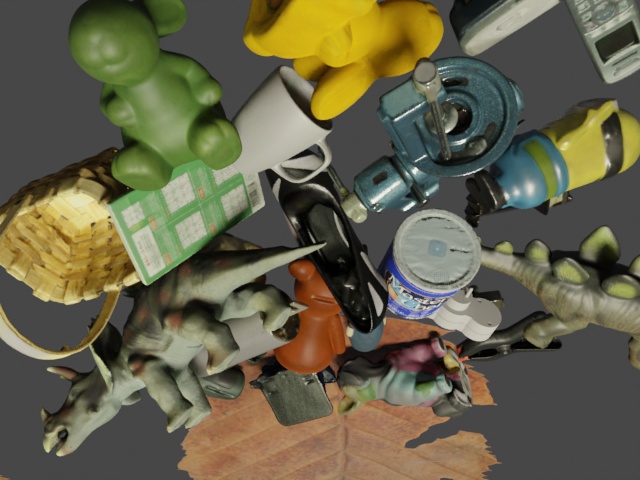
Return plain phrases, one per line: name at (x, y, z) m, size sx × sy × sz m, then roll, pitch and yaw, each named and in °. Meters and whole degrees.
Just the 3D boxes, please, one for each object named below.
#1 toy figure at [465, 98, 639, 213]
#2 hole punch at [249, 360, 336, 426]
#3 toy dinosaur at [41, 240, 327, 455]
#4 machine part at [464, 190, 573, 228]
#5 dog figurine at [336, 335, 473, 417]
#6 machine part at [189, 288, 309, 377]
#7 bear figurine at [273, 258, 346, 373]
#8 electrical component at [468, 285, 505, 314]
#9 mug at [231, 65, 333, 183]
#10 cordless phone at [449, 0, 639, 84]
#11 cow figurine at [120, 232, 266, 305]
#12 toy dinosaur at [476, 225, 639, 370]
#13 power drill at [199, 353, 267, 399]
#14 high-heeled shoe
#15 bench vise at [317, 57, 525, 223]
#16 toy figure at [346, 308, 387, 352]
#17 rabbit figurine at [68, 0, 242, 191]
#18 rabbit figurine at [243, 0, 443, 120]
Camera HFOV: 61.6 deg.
toy figure at (0.253, -0.084, 0.580) m, size 0.180 × 0.082 × 0.089 m, roll -30°, pitch 110°, yaw -1°
hole punch at (-0.037, 0.252, 0.963) m, size 0.142 × 0.092 × 0.115 m, roll -18°, pitch 111°, yaw 18°
toy dinosaur at (-0.171, 0.098, 0.644) m, size 0.192 × 0.131 × 0.404 m, roll 43°, pitch 103°, yaw 13°
machine part at (0.243, -0.055, 0.654) m, size 0.139 × 0.039 × 0.084 m, roll -19°, pitch 134°, yaw -2°
dog figurine at (0.136, 0.254, 0.944) m, size 0.219 × 0.108 × 0.191 m, roll -21°, pitch 136°, yaw 25°
machine part at (-0.113, 0.127, 0.729) m, size 0.243 × 0.079 × 0.079 m, roll -28°, pitch 130°, yaw 29°
bear figurine at (-0.012, 0.094, 0.786) m, size 0.120 × 0.132 × 0.195 m, roll 7°, pitch 118°, yaw -9°
electrical component at (0.256, 0.101, 0.841) m, size 0.063 × 0.021 × 0.093 m, roll -9°, pitch 135°, yaw 8°
mug at (-0.044, -0.108, 0.566) m, size 0.107 × 0.081 × 0.109 m, roll -32°, pitch 103°, yaw 27°
cordless phone at (0.215, -0.194, 0.493) m, size 0.147 × 0.089 × 0.184 m, roll -31°, pitch 133°, yaw 27°
cow figurine at (-0.183, 0.052, 0.741) m, size 0.195 × 0.085 × 0.127 m, roll -29°, pitch 136°, yaw 29°
toy dinosaur at (0.359, 0.066, 0.727) m, size 0.472 × 0.105 × 0.198 m, roll 14°, pitch 145°, yaw 5°
power drill at (-0.204, 0.195, 0.894) m, size 0.232 × 0.086 × 0.207 m, roll 29°, pitch 125°, yaw -29°
high-heeled shoe at (-0.001, -0.002, 0.631) m, size 0.086 × 0.145 × 0.248 m, roll -29°, pitch 122°, yaw 29°
bench vise at (0.096, -0.102, 0.524) m, size 0.224 × 0.129 × 0.240 m, roll -24°, pitch 168°, yaw 14°
toy figure at (0.071, 0.110, 0.823) m, size 0.058 × 0.064 × 0.154 m, roll 28°, pitch 138°, yaw 26°
rabbit figurine at (-0.150, -0.151, 0.479) m, size 0.121 × 0.159 × 0.170 m, roll -11°, pitch 154°, yaw 7°
rabbit figurine at (0.030, -0.185, 0.480) m, size 0.173 × 0.122 × 0.162 m, roll 3°, pitch 140°, yaw -32°
